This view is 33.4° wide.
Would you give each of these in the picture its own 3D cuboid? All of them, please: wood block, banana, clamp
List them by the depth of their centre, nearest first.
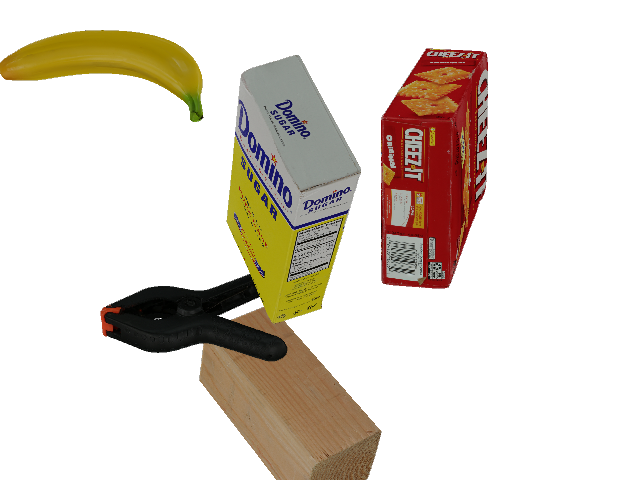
[{"bbox_3d":[-0.178,-0.151,0.909,0.198,0.069,0.037,13,-40,18],"label":"banana"},{"bbox_3d":[-0.113,0.065,0.988,0.171,0.039,0.120,5,28,-1],"label":"clamp"},{"bbox_3d":[-0.037,0.178,1.157,0.090,0.090,0.206,-21,50,-31],"label":"wood block"}]

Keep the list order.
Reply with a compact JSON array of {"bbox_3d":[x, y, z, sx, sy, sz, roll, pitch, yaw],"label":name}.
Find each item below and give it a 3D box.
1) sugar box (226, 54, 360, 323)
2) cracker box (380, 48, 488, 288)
[{"bbox_3d":[-0.023,-0.026,0.688,0.048,0.093,0.176,-20,-26,-15],"label":"sugar box"},{"bbox_3d":[0.113,-0.075,1.014,0.072,0.164,0.213,6,27,16],"label":"cracker box"}]
